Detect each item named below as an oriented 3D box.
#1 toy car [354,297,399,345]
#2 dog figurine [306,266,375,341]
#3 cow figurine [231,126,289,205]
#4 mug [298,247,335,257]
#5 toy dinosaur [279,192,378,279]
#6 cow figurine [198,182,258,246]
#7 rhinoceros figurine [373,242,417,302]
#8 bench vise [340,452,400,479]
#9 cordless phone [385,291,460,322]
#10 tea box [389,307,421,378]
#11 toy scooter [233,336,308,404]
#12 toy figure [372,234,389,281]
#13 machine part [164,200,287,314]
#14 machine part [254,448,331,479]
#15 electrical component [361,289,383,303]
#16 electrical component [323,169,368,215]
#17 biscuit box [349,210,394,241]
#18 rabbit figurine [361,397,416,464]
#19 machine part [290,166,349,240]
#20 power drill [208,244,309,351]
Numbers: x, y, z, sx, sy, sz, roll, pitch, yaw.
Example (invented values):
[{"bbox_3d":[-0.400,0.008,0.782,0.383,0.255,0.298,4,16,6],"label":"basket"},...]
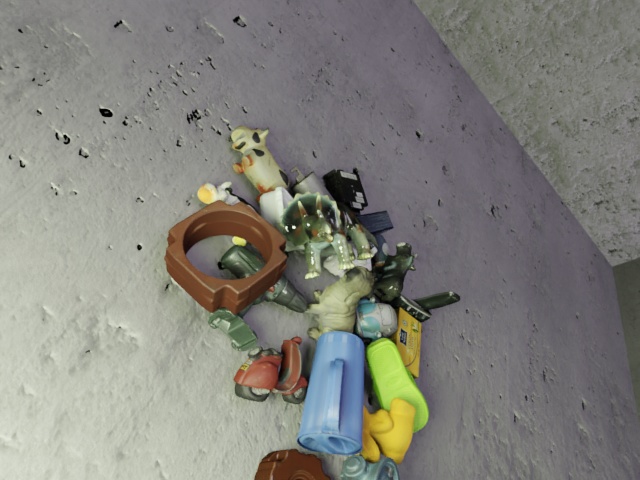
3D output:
[{"bbox_3d":[0.145,0.208,1.347,0.161,0.103,0.109,46,33,-56],"label":"toy car"},{"bbox_3d":[0.065,0.162,1.241,0.172,0.191,0.121,56,38,-9],"label":"dog figurine"},{"bbox_3d":[-0.147,-0.195,1.314,0.195,0.085,0.127,54,44,-5],"label":"cow figurine"},{"bbox_3d":[-0.003,-0.004,1.367,0.107,0.081,0.109,23,48,-51],"label":"mug"},{"bbox_3d":[0.033,-0.028,1.246,0.405,0.131,0.192,-23,99,-67],"label":"toy dinosaur"},{"bbox_3d":[-0.193,-0.073,1.195,0.167,0.068,0.098,50,32,-20],"label":"cow figurine"},{"bbox_3d":[0.202,0.079,1.444,0.073,0.112,0.190,44,42,-14],"label":"rhinoceros figurine"},{"bbox_3d":[0.148,0.519,1.055,0.129,0.241,0.223,-39,117,-55],"label":"bench vise"},{"bbox_3d":[0.280,0.167,1.487,0.146,0.184,0.089,33,50,-32],"label":"cordless phone"},{"bbox_3d":[0.214,0.279,1.435,0.098,0.068,0.170,37,44,-28],"label":"tea box"},{"bbox_3d":[-0.088,0.255,1.080,0.183,0.075,0.135,20,79,-43],"label":"toy scooter"},{"bbox_3d":[0.172,0.061,1.536,0.064,0.058,0.154,2,67,-27],"label":"toy figure"},{"bbox_3d":[-0.183,0.031,1.051,0.202,0.087,0.201,38,51,18],"label":"machine part"},{"bbox_3d":[-0.049,0.485,1.017,0.179,0.056,0.179,27,48,-35],"label":"machine part"},{"bbox_3d":[0.139,0.162,1.441,0.119,0.048,0.075,44,41,-18],"label":"electrical component"},{"bbox_3d":[0.076,-0.129,1.546,0.115,0.058,0.134,7,62,-44],"label":"electrical component"},{"bbox_3d":[0.130,-0.040,1.548,0.202,0.059,0.063,-12,78,-51],"label":"biscuit box"},{"bbox_3d":[0.112,0.426,1.215,0.173,0.122,0.162,31,54,-13],"label":"rabbit figurine"},{"bbox_3d":[0.002,-0.093,1.423,0.243,0.079,0.079,53,38,-8],"label":"machine part"},{"bbox_3d":[-0.130,0.131,1.130,0.232,0.086,0.207,46,44,-16],"label":"power drill"}]
